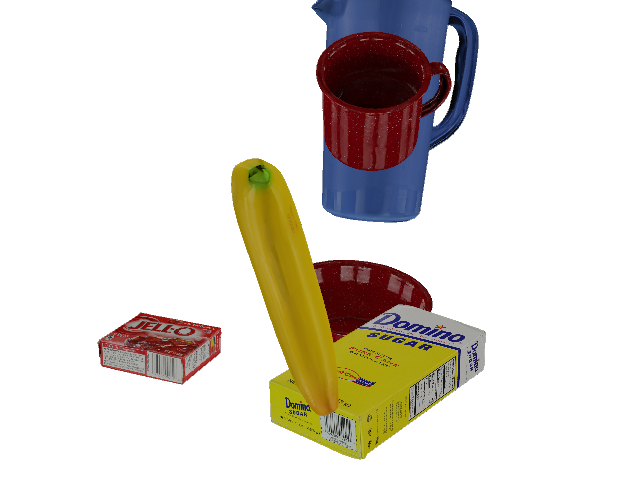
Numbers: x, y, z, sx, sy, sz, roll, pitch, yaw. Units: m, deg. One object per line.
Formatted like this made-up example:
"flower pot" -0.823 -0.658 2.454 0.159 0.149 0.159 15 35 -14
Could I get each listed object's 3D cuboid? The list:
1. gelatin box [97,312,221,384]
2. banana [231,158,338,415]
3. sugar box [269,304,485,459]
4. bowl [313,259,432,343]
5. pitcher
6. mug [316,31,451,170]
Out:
"gelatin box" -0.146 0.097 0.977 0.089 0.030 0.073 9 20 21
"banana" -0.024 0.021 0.663 0.037 0.198 0.069 -12 36 7
"sugar box" 0.050 0.109 0.873 0.093 0.048 0.175 17 31 36
"bowl" 0.035 0.080 1.120 0.162 0.055 0.162 3 26 -2
"pitcher" 0.074 -0.146 1.148 0.149 0.243 0.144 9 10 25
"mug" 0.054 -0.116 0.891 0.117 0.093 0.081 -19 -34 -13
